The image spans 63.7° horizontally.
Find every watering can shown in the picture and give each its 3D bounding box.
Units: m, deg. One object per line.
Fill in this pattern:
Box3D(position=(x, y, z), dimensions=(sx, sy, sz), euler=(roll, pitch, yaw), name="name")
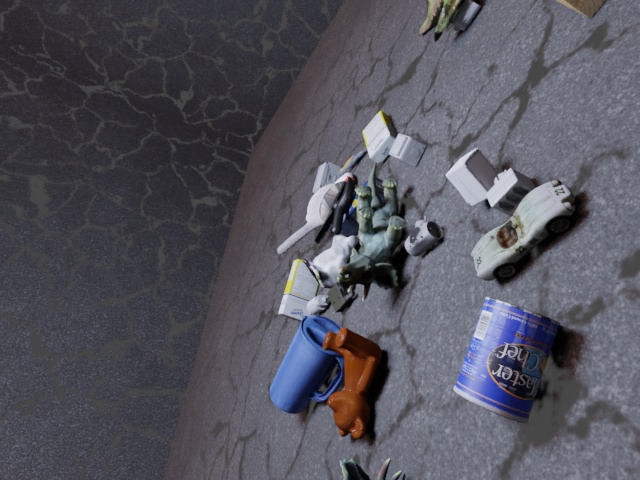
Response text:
Box3D(position=(0.005, -0.082, 1.619), dimensions=(0.350, 0.103, 0.224), euler=(-51, 15, -12), name="watering can")

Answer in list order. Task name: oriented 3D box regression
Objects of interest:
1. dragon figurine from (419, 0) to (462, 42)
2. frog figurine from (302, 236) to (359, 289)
Box3D(position=(0.330, -0.638, 1.383), dimensions=(0.402, 0.122, 0.248), euler=(111, 179, -61), name="dragon figurine")
Box3D(position=(0.048, 0.056, 1.449), dimensions=(0.160, 0.122, 0.137), euler=(-33, 6, -10), name="frog figurine")
